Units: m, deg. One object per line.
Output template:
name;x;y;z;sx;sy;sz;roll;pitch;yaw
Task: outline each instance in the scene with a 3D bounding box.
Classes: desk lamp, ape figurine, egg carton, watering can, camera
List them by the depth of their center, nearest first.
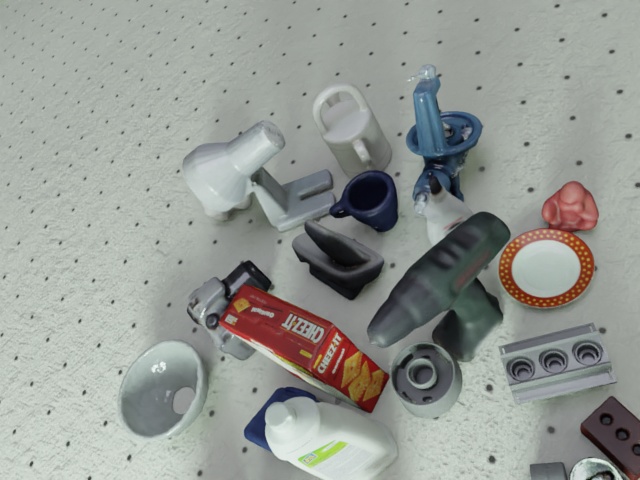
ape figurine;0.360;-0.051;0.819;0.077;0.092;0.076;34;80;38
camera;-0.145;0.106;0.975;0.137;0.101;0.142;-45;51;-5
watering can;0.045;-0.204;1.012;0.101;0.195;0.172;-47;51;-6
desk lamp;-0.106;-0.113;1.020;0.203;0.214;0.118;-21;53;15
egg carton;-0.194;-0.113;1.159;0.107;0.070;0.150;-30;51;8

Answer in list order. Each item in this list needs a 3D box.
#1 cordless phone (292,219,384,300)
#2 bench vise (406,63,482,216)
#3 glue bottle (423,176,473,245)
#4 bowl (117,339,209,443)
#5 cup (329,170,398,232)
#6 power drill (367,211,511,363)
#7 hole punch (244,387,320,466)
cordless phone;0.008;0.003;0.906;0.147;0.186;0.094;26;75;37
bench vise;0.189;-0.148;0.886;0.121;0.220;0.207;-11;56;21
glue bottle;0.186;-0.041;0.850;0.078;0.174;0.037;-37;51;2
bowl;-0.246;0.255;0.949;0.167;0.075;0.167;-13;55;20
cup;0.082;-0.050;0.960;0.117;0.095;0.091;-24;52;12
power drill;0.171;0.081;0.757;0.075;0.209;0.230;33;79;38
hole punch;-0.041;0.265;0.826;0.108;0.091;0.101;11;66;32
